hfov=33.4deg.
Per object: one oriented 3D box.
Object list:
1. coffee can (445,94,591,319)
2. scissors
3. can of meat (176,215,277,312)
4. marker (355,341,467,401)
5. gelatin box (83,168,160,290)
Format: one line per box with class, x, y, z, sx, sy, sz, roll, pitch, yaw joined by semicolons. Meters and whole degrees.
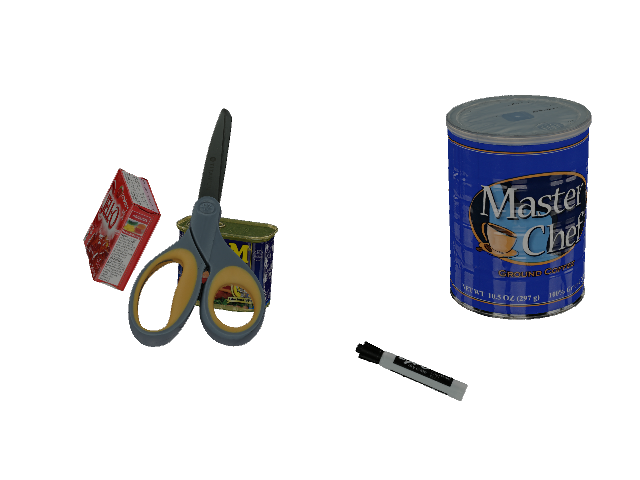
coffee can;0.146;-0.027;0.791;0.103;0.140;0.103;-4;23;1
scissors;-0.062;-0.007;0.724;0.096;0.201;0.016;20;-35;7
can of meat;-0.099;0.024;1.106;0.102;0.084;0.057;8;16;13
marker;0.093;0.135;1.109;0.121;0.020;0.020;22;5;12
gelatin box;-0.166;-0.011;0.887;0.030;0.073;0.089;23;15;-25
